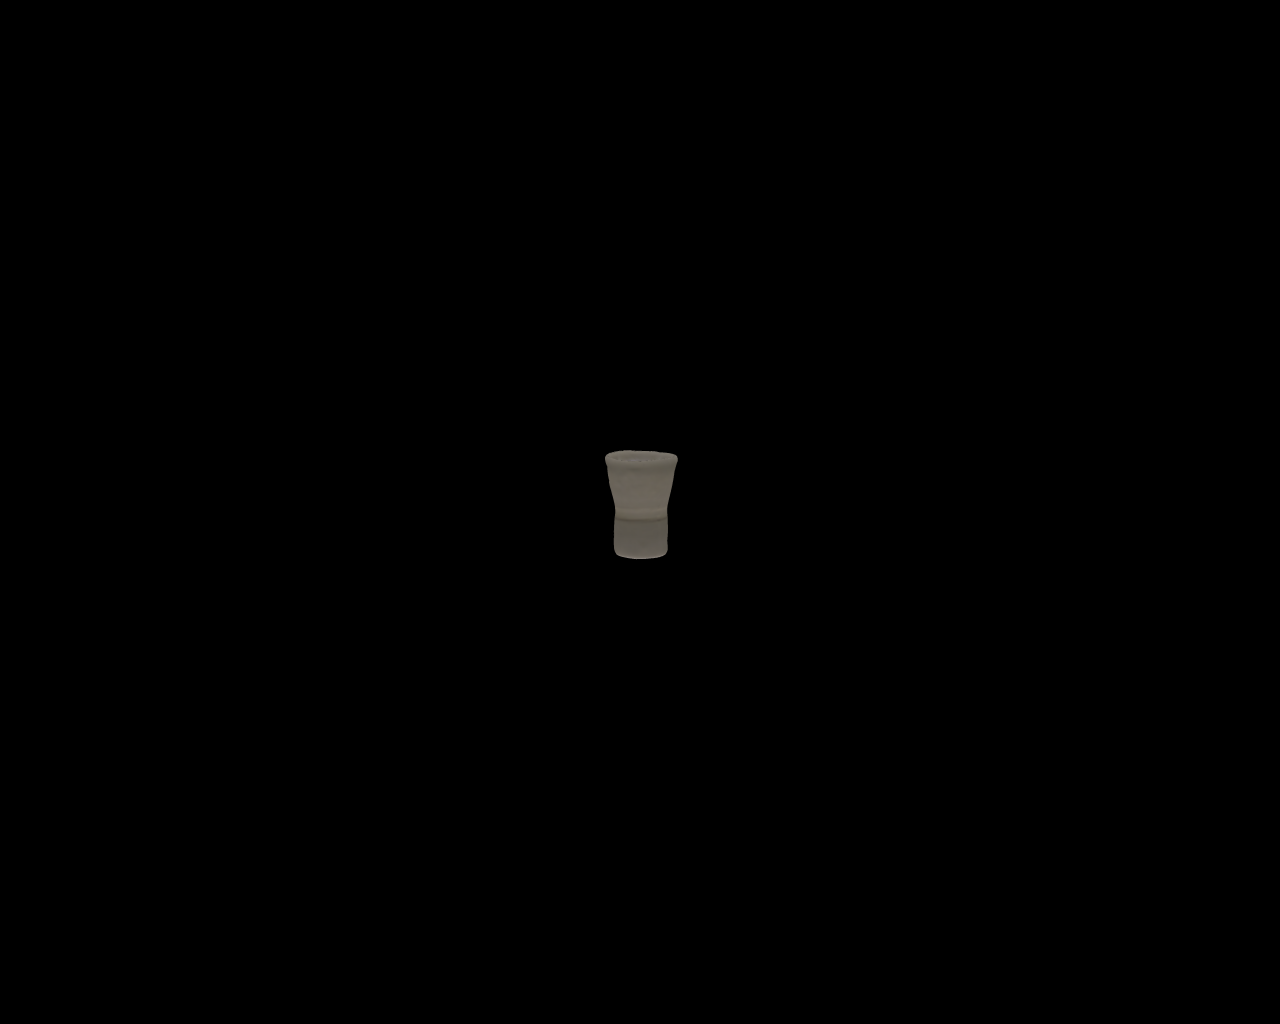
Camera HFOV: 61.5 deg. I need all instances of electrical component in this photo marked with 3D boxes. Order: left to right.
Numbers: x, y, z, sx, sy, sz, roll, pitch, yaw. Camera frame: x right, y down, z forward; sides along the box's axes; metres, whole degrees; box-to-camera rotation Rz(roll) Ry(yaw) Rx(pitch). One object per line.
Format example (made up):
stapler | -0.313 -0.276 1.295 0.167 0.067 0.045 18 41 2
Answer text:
electrical component | 0.001 -0.003 0.650 0.044 0.065 0.044 0 9 0
